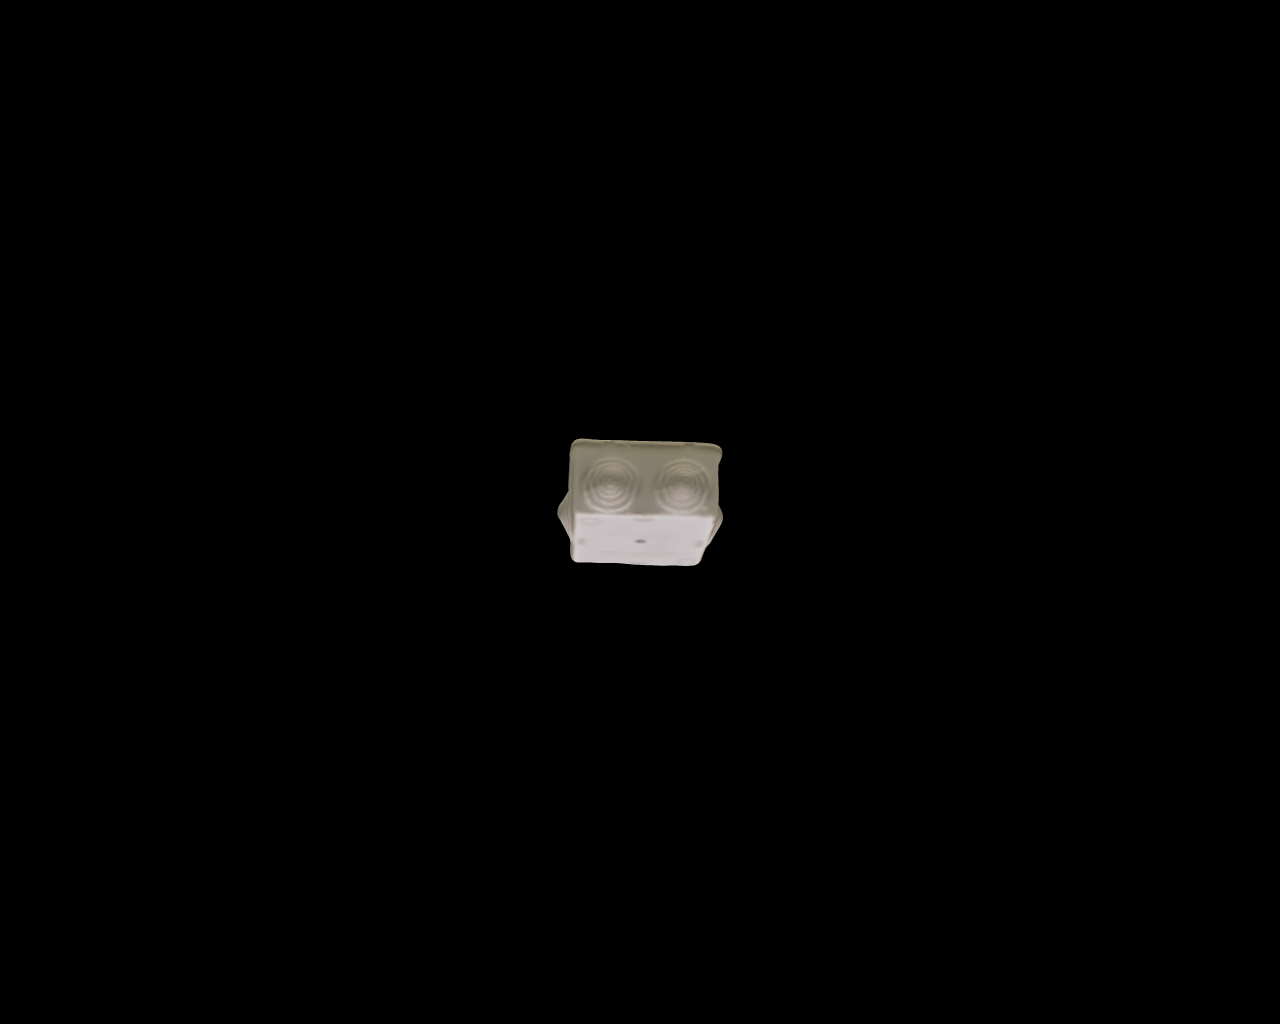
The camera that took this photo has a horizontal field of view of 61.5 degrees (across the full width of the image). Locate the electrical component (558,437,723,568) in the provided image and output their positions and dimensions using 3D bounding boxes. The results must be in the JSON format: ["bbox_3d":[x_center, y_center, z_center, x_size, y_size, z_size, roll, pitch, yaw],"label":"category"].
[{"bbox_3d":[0.001,-0.003,0.650,0.100,0.048,0.099,2,-23,-5],"label":"electrical component"}]
